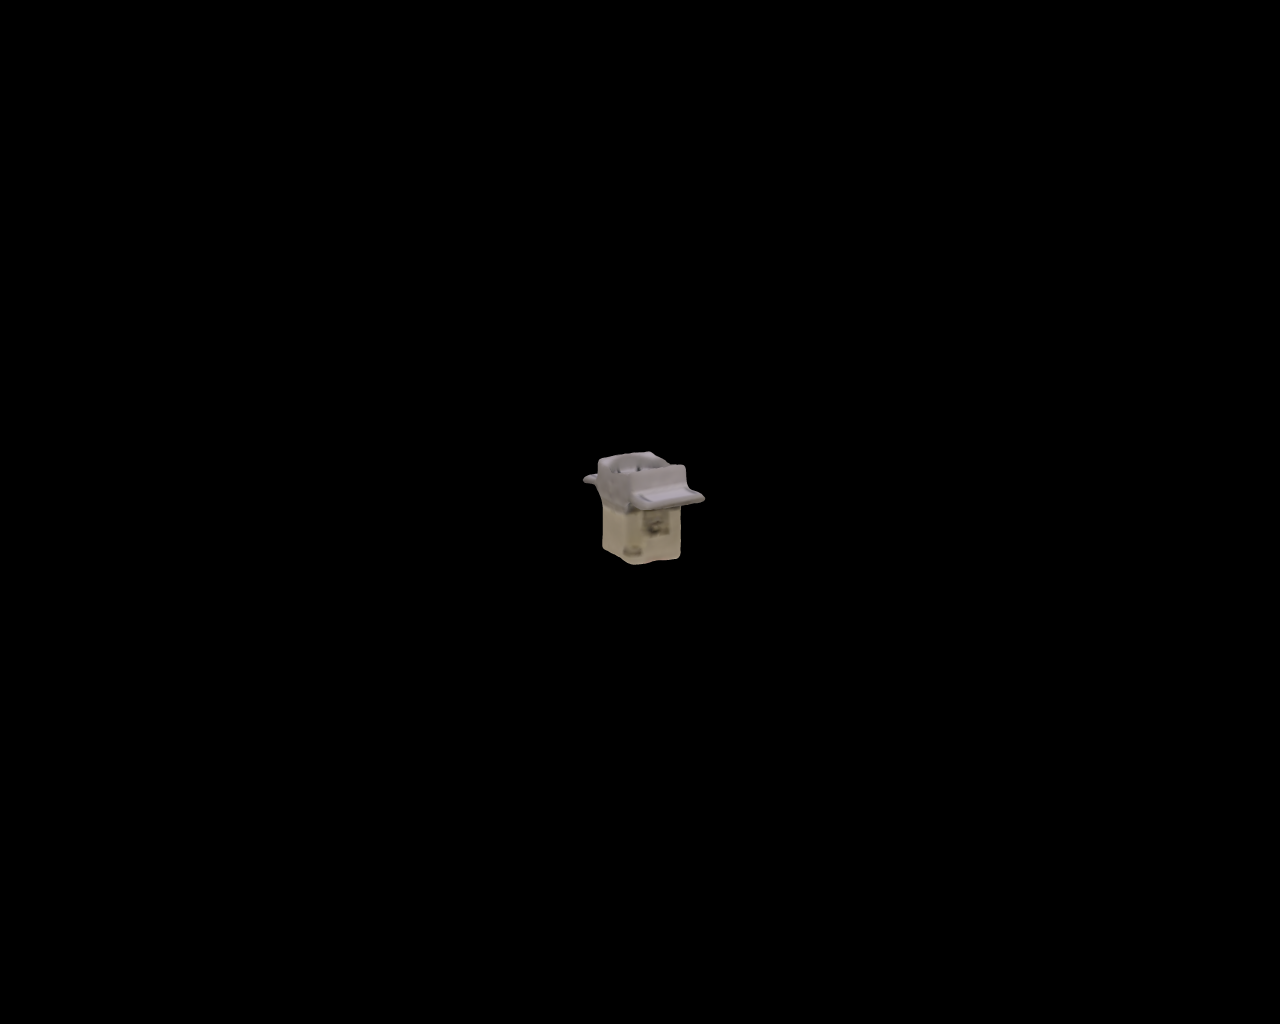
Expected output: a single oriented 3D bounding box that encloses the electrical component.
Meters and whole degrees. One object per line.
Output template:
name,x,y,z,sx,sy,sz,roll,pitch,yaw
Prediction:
electrical component,0.001,-0.003,0.650,0.042,0.063,0.081,-8,18,-26
